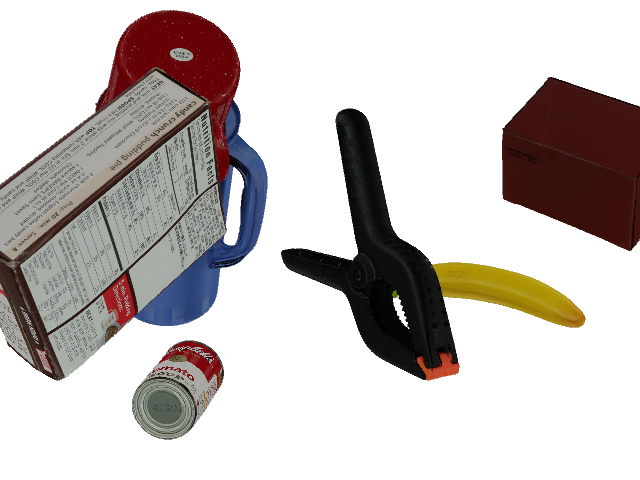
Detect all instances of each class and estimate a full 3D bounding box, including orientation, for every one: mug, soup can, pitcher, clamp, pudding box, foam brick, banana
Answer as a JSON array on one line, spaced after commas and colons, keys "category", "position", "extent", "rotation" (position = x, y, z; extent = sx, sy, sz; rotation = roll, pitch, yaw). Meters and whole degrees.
[{"category": "mug", "position": [-0.095, -0.089, 0.714], "extent": [0.093, 0.117, 0.082], "rotation": [-22, -18, -26]}, {"category": "soup can", "position": [-0.145, 0.151, 1.086], "extent": [0.068, 0.068, 0.102], "rotation": [0, 15, 11]}, {"category": "pitcher", "position": [-0.143, -0.028, 1.070], "extent": [0.144, 0.243, 0.149], "rotation": [-7, 42, -17]}, {"category": "clamp", "position": [0.042, 0.013, 0.802], "extent": [0.036, 0.165, 0.210], "rotation": [-9, 42, -31]}, {"category": "pudding box", "position": [-0.092, -0.006, 0.457], "extent": [0.039, 0.113, 0.090], "rotation": [31, -31, 23]}, {"category": "foam brick", "position": [0.140, -0.041, 0.558], "extent": [0.078, 0.053, 0.051], "rotation": [26, 56, 30]}, {"category": "banana", "position": [0.173, 0.055, 1.103], "extent": [0.198, 0.037, 0.069], "rotation": [7, 41, 12]}]
